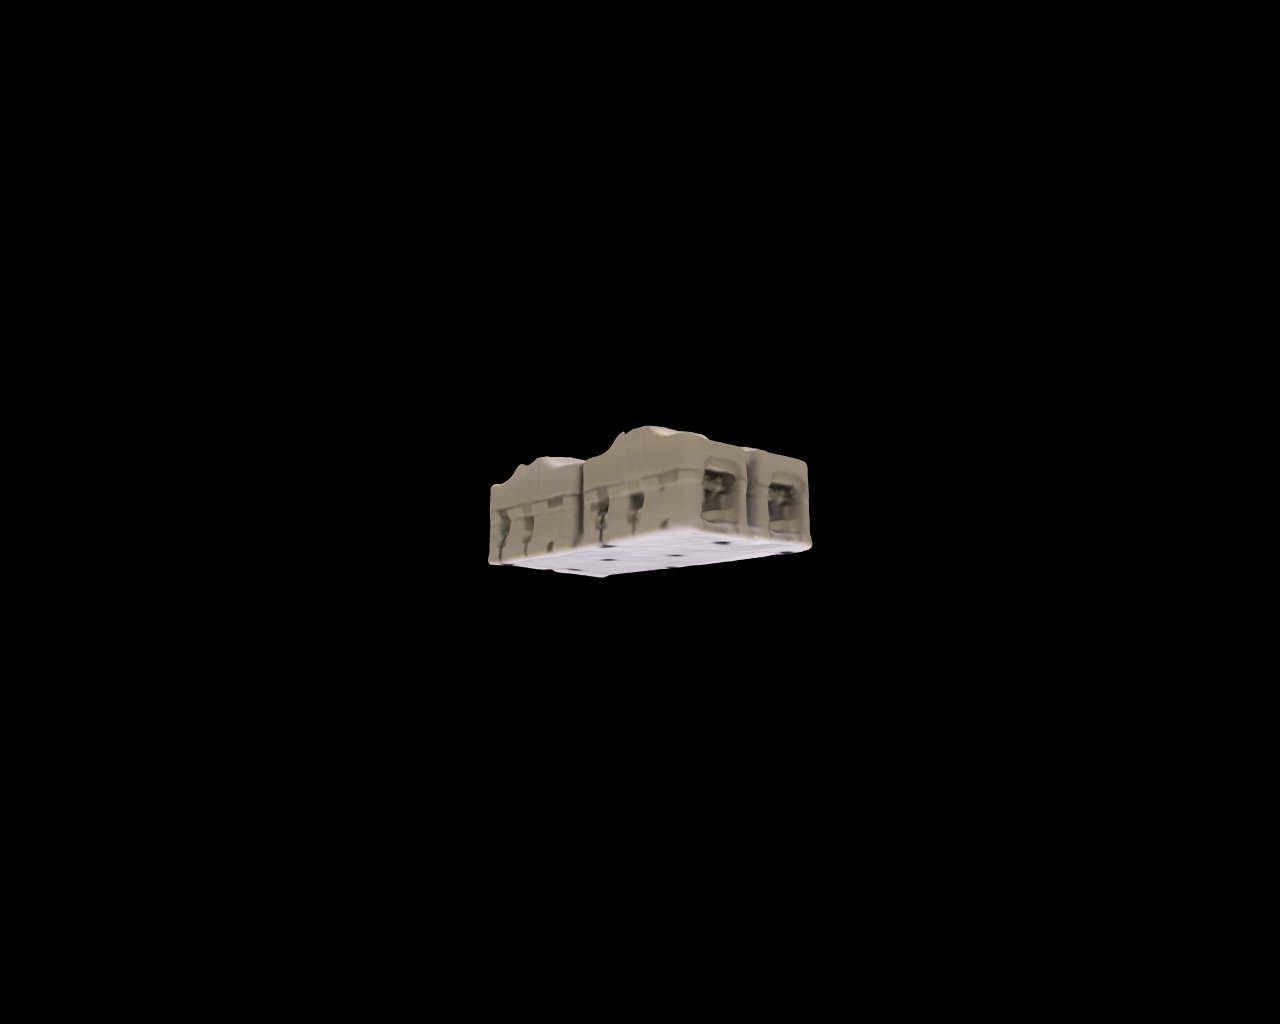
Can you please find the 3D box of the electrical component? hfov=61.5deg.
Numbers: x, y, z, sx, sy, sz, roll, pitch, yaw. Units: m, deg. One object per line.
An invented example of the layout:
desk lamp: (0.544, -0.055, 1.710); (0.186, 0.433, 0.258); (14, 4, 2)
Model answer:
electrical component: (0.001, -0.003, 0.650); (0.105, 0.060, 0.186); (10, -14, -42)
